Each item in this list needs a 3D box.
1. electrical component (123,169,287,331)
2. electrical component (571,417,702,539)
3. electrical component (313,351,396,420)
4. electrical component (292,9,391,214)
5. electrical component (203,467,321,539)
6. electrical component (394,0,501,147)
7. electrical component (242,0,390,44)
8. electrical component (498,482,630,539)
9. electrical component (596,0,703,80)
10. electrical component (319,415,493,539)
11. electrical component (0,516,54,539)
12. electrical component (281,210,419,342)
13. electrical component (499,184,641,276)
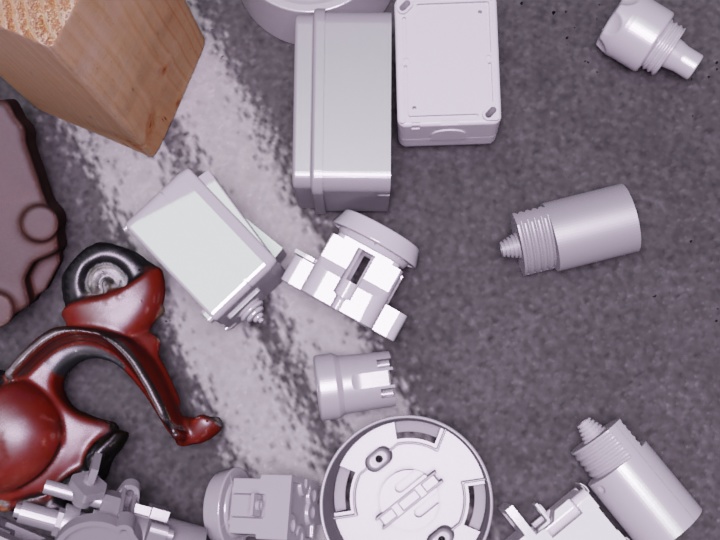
[{"bbox_3d":[-0.086,-0.009,0.660,0.061,0.061,0.096,-44,82,-4],"label":"electrical component"},{"bbox_3d":[0.159,0.122,0.637,0.043,0.043,0.081,-38,81,-3],"label":"electrical component"},{"bbox_3d":[-0.003,0.069,0.656,0.046,0.040,0.040,-7,81,-4],"label":"electrical component"},{"bbox_3d":[-0.010,-0.095,0.661,0.057,0.078,0.113,1,82,0],"label":"electrical component"},{"bbox_3d":[-0.059,0.142,0.639,0.055,0.066,0.048,-2,73,19],"label":"electrical component"},{"bbox_3d":[0.053,-0.128,0.671,0.062,0.061,0.096,-2,81,3],"label":"electrical component"},{"bbox_3d":[-0.030,-0.204,0.687,0.108,0.060,0.108,0,82,3],"label":"electrical component"},{"bbox_3d":[0.121,0.163,0.635,0.064,0.042,0.081,-38,82,-7],"label":"electrical component"},{"bbox_3d":[0.184,-0.143,0.676,0.062,0.043,0.043,33,85,6],"label":"electrical component"},{"bbox_3d":[0.028,0.135,0.631,0.099,0.064,0.099,0,82,3],"label":"electrical component"},{"bbox_3d":[-0.223,0.198,0.636,0.150,0.061,0.089,21,83,6],"label":"electrical component"},{"bbox_3d":[0.000,0.000,0.657,0.078,0.058,0.057,29,86,5],"label":"electrical component"},{"bbox_3d":[0.126,-0.022,0.660,0.081,0.043,0.043,-14,81,1],"label":"electrical component"}]
